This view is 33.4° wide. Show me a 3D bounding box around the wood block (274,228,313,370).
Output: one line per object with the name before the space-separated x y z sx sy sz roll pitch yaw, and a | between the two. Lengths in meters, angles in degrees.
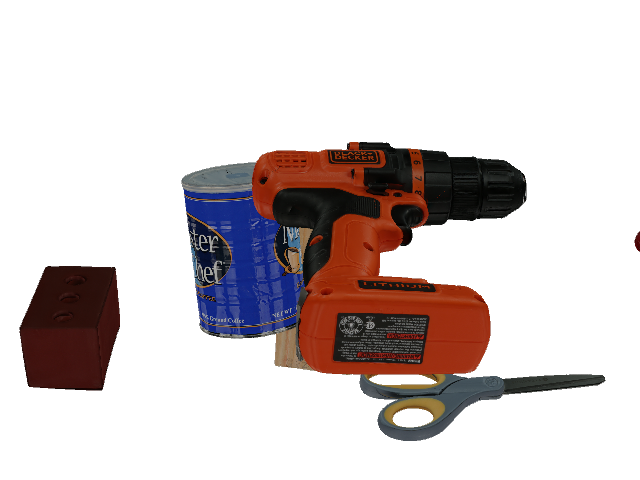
wood block | 0.004 0.031 1.160 0.090 0.206 0.090 6 25 5

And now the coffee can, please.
coffee can | -0.068 0.007 0.977 0.103 0.140 0.103 -5 14 1

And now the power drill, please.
power drill | 0.051 0.003 0.656 0.184 0.057 0.187 -1 33 -3

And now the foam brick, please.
foam brick | -0.172 0.060 0.741 0.053 0.051 0.078 1 31 -1

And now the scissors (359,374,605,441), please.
scissors | 0.130 0.131 0.861 0.202 0.016 0.096 5 34 7

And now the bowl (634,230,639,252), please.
bowl | 0.408 0.027 1.105 0.162 0.055 0.162 -3 22 1
